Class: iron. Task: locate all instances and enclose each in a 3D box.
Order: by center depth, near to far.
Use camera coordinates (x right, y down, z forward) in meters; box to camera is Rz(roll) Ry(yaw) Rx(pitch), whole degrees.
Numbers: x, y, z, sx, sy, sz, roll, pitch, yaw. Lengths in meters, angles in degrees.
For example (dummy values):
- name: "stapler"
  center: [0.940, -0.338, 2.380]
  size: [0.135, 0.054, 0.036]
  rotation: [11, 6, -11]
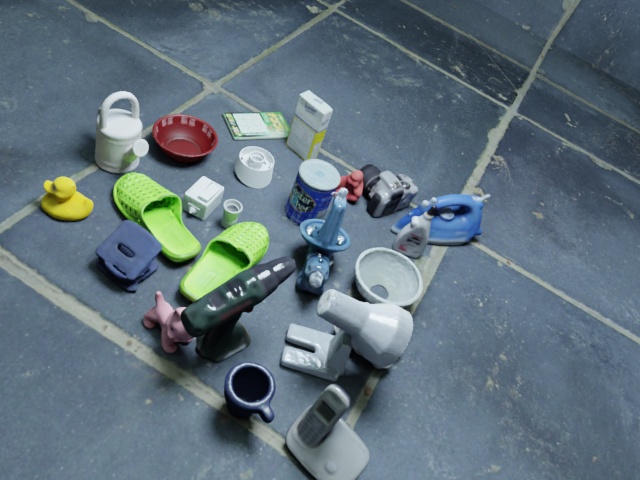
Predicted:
- name: "iron"
  center: [0.323, -0.071, 1.509]
  size: [0.259, 0.141, 0.118]
  rotation: [-2, 51, -25]

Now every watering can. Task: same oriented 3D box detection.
- name: "watering can"
  center: [-0.451, -0.249, 1.303]
  size: [0.173, 0.194, 0.101]
  rotation: [30, 46, 5]

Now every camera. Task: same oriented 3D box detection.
- name: "camera"
  center: [0.174, -0.150, 1.545]
  size: [0.143, 0.100, 0.136]
  rotation: [-19, 60, -35]

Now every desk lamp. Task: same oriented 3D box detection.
- name: "desk lamp"
  center: [0.050, 0.186, 1.114]
  size: [0.203, 0.213, 0.118]
  rotation: [18, 46, -7]

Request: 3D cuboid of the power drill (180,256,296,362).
- name: "power drill"
  center: [-0.158, 0.134, 1.076]
  size: [0.230, 0.208, 0.075]
  rotation: [-26, 64, -38]

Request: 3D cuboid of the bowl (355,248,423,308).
- name: "bowl"
  center: [0.149, 0.102, 1.328]
  size: [0.168, 0.074, 0.167]
  rotation: [12, 47, -13]

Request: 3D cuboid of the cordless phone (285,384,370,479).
- name: "cordless phone"
  center: [0.029, 0.338, 0.990]
  size: [0.147, 0.185, 0.094]
  rotation: [40, 47, 14]

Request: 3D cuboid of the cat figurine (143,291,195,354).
- name: "cat figurine"
  center: [-0.272, 0.150, 1.077]
  size: [0.127, 0.117, 0.067]
  rotation: [44, 48, 18]

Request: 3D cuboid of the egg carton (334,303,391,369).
- name: "egg carton"
  center: [0.106, 0.203, 1.224]
  size: [0.150, 0.069, 0.107]
  rotation: [36, 46, 10]

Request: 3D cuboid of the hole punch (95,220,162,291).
- name: "hole punch"
  center: [-0.385, 0.031, 1.154]
  size: [0.108, 0.091, 0.101]
  rotation: [35, 46, 10]

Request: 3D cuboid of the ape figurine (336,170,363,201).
- name: "ape figurine"
  center: [0.085, -0.148, 1.512]
  size: [0.076, 0.092, 0.077]
  rotation: [-20, 60, -35]

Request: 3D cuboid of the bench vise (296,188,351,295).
- name: "bench vise"
  center: [0.023, 0.006, 1.259]
  size: [0.122, 0.219, 0.207]
  rotation: [4, 49, -19]

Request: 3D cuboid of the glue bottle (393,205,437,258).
- name: "glue bottle"
  center: [0.245, -0.026, 1.414]
  size: [0.078, 0.173, 0.037]
  rotation: [17, 46, -8]

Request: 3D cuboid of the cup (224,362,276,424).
- name: "cup"
  center: [-0.126, 0.290, 1.030]
  size: [0.092, 0.095, 0.117]
  rotation: [-23, 62, -36]

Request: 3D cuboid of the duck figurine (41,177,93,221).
- name: "duck figurine"
  center: [-0.532, -0.094, 1.206]
  size: [0.105, 0.086, 0.077]
  rotation: [15, 46, -10]
